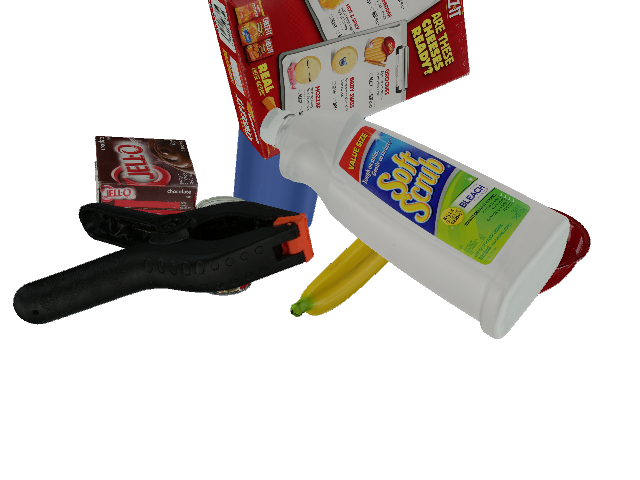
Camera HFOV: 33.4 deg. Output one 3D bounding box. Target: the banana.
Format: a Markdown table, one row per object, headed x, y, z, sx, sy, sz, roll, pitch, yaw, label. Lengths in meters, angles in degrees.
| x | y | z | sx | sy | sz | roll | pitch | yaw | label |
| --- | --- | --- | --- | --- | --- | --- | --- | --- | --- |
| 0.050 | 0.011 | 1.010 | 0.197 | 0.037 | 0.070 | -43 | 4 | -8 | banana |

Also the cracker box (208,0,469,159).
| x | y | z | sx | sy | sz | roll | pitch | yaw | label |
| --- | --- | --- | --- | --- | --- | --- | --- | --- | --- |
| 0.017 | -0.188 | 0.936 | 0.213 | 0.164 | 0.072 | -25 | 42 | -13 | cracker box |

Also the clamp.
| x | y | z | sx | sy | sz | roll | pitch | yaw | label |
| --- | --- | --- | --- | --- | --- | --- | --- | --- | --- |
| -0.093 | 0.011 | 0.627 | 0.172 | 0.039 | 0.120 | -3 | 35 | 22 | clamp |

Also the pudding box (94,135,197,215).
| x | y | z | sx | sy | sz | roll | pitch | yaw | label |
| --- | --- | --- | --- | --- | --- | --- | --- | --- | --- |
| -0.168 | -0.061 | 1.013 | 0.090 | 0.039 | 0.113 | 2 | 25 | -15 | pudding box |

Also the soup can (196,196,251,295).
| x | y | z | sx | sy | sz | roll | pitch | yaw | label |
| --- | --- | --- | --- | --- | --- | --- | --- | --- | --- |
| -0.117 | 0.005 | 1.286 | 0.068 | 0.102 | 0.068 | 1 | 26 | -1 | soup can |

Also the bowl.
| x | y | z | sx | sy | sz | roll | pitch | yaw | label |
| --- | --- | --- | --- | --- | --- | --- | --- | --- | --- |
| 0.209 | 0.016 | 1.163 | 0.162 | 0.055 | 0.162 | -1 | 29 | 0 | bowl |

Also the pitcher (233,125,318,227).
| x | y | z | sx | sy | sz | roll | pitch | yaw | label |
| --- | --- | --- | --- | --- | --- | --- | --- | --- | --- |
| -0.038 | -0.131 | 1.377 | 0.144 | 0.243 | 0.149 | 2 | 23 | -18 | pitcher |

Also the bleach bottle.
| x | y | z | sx | sy | sz | roll | pitch | yaw | label |
| --- | --- | --- | --- | --- | --- | --- | --- | --- | --- |
| 0.054 | -0.031 | 0.805 | 0.251 | 0.102 | 0.068 | 30 | -31 | 23 | bleach bottle |
